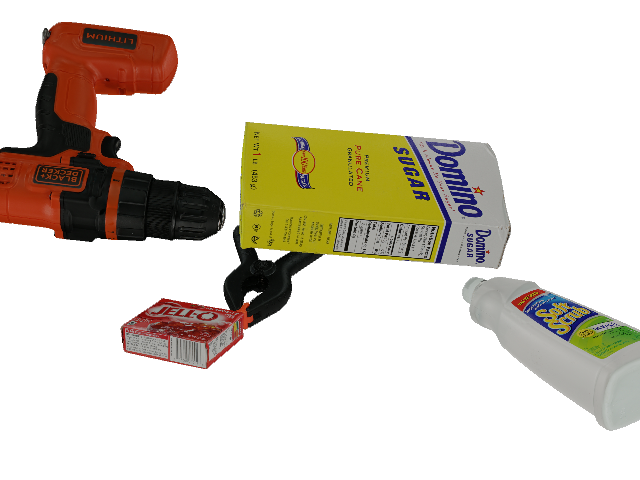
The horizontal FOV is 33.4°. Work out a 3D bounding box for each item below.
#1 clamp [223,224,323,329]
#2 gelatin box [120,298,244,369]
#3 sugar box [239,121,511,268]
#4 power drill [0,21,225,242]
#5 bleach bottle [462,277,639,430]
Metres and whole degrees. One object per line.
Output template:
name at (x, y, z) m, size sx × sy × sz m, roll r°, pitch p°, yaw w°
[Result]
clamp at (-0.056, 0.039, 1.257) m, size 0.120 × 0.039 × 0.171 m, roll -2°, pitch 40°, yaw 10°
gelatin box at (-0.125, 0.083, 0.972) m, size 0.089 × 0.030 × 0.073 m, roll 9°, pitch 21°, yaw 21°
sugar box at (0.034, -0.032, 0.722) m, size 0.176 × 0.048 × 0.093 m, roll 2°, pitch 43°, yaw -4°
power drill at (-0.157, -0.081, 0.807) m, size 0.184 × 0.187 × 0.057 m, roll 8°, pitch -40°, yaw -5°
bleach bottle at (0.223, 0.093, 1.046) m, size 0.102 × 0.068 × 0.251 m, roll -17°, pitch 26°, yaw -28°
